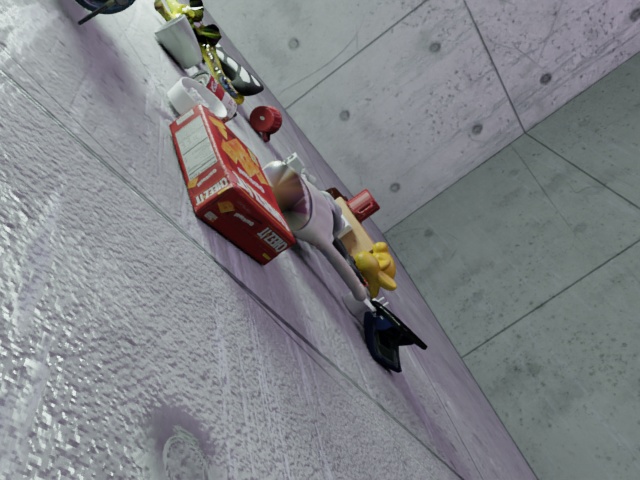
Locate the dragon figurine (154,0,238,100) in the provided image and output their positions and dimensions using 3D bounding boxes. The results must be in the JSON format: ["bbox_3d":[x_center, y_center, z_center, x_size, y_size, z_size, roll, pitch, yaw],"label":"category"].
[{"bbox_3d":[-0.345,-0.567,1.459,0.407,0.122,0.244,61,-1,-11],"label":"dragon figurine"}]

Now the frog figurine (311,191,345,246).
[{"bbox_3d":[0.004,-0.064,1.263,0.138,0.121,0.160,36,17,10],"label":"frog figurine"}]

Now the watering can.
[{"bbox_3d":[-0.019,-0.033,1.053,0.353,0.103,0.222,57,10,22],"label":"watering can"}]
